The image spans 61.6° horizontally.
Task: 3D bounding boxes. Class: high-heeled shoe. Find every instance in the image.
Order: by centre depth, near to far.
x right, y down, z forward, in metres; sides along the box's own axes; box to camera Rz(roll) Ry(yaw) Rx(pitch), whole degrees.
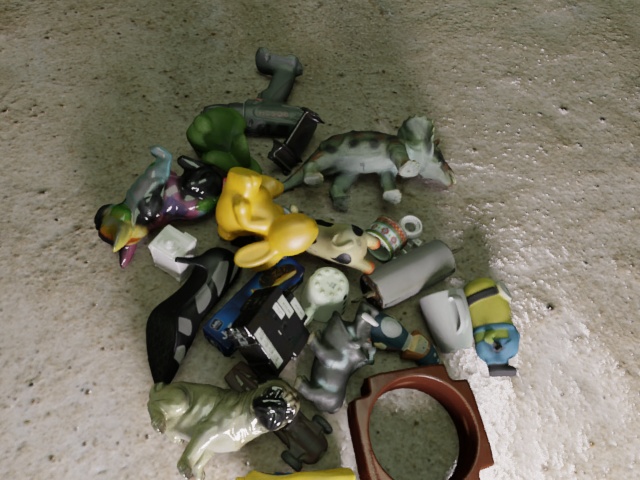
[{"bbox_3d":[-0.210,0.131,0.928,0.086,0.145,0.248,6,83,39],"label":"high-heeled shoe"}]

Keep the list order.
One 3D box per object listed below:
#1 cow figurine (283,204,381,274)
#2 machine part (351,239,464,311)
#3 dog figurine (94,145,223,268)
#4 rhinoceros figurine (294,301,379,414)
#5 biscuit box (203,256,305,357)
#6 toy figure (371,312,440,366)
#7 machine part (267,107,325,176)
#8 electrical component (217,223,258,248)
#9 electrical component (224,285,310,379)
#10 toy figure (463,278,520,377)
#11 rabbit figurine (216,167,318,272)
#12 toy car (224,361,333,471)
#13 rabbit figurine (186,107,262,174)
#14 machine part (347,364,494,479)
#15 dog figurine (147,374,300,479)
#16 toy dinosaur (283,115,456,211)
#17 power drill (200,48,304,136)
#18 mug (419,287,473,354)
[{"bbox_3d":[-0.002,-0.003,0.972,0.195,0.127,0.085,13,78,42],"label":"cow figurine"},{"bbox_3d":[0.163,0.064,0.993,0.243,0.079,0.079,-25,67,-19],"label":"machine part"},{"bbox_3d":[-0.295,-0.047,0.978,0.192,0.108,0.219,21,65,1],"label":"dog figurine"},{"bbox_3d":[0.033,0.186,0.879,0.112,0.073,0.190,23,79,15],"label":"rhinoceros figurine"},{"bbox_3d":[-0.113,0.109,0.938,0.063,0.059,0.203,38,63,13],"label":"biscuit box"},{"bbox_3d":[0.142,0.176,0.940,0.154,0.058,0.064,27,84,5],"label":"toy figure"},{"bbox_3d":[-0.049,-0.205,1.094,0.039,0.084,0.139,28,81,44],"label":"machine part"},{"bbox_3d":[-0.145,-0.008,0.997,0.094,0.063,0.021,18,60,1],"label":"electrical component"},{"bbox_3d":[-0.077,0.142,0.865,0.114,0.058,0.134,62,39,-19],"label":"electrical component"},{"bbox_3d":[0.306,0.152,0.962,0.089,0.082,0.180,5,63,-7],"label":"toy figure"},{"bbox_3d":[-0.090,-0.025,0.899,0.173,0.121,0.162,25,86,18],"label":"rabbit figurine"},{"bbox_3d":[-0.071,0.273,0.859,0.202,0.053,0.089,42,67,14],"label":"toy car"},{"bbox_3d":[-0.167,-0.171,1.040,0.121,0.159,0.170,-38,94,-4],"label":"rabbit figurine"},{"bbox_3d":[0.153,0.309,0.850,0.201,0.087,0.201,-7,64,-11],"label":"machine part"},{"bbox_3d":[-0.145,0.242,0.808,0.190,0.121,0.172,-35,78,-13],"label":"dog figurine"},{"bbox_3d":[0.081,-0.165,1.093,0.405,0.131,0.192,1,44,4],"label":"toy dinosaur"},{"bbox_3d":[-0.125,-0.318,1.166,0.232,0.086,0.207,11,56,-3],"label":"power drill"},{"bbox_3d":[0.234,0.142,0.947,0.081,0.109,0.107,-10,76,-19],"label":"mug"}]
